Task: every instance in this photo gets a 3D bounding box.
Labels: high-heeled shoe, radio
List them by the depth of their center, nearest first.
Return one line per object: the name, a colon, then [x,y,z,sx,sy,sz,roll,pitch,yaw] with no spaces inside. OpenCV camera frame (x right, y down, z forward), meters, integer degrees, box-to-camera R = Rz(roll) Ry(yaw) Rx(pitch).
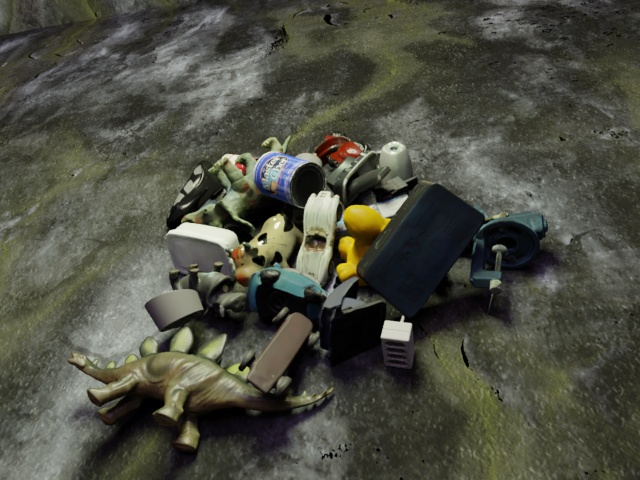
radio: [0.177,0.012,0.975,0.229,0.131,0.073,-54,11,1]
high-heeled shoe: [-0.333,-0.120,1.414,0.145,0.086,0.249,-42,20,13]

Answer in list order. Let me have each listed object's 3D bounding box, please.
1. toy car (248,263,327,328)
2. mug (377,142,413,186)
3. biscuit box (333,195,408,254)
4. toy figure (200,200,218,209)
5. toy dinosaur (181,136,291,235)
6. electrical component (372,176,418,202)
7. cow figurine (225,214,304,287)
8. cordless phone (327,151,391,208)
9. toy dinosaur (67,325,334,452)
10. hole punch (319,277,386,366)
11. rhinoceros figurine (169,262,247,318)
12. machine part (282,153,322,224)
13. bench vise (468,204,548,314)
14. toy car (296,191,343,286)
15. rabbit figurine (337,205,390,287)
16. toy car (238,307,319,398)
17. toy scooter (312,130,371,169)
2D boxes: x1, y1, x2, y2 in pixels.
toy car: [-0.054,0.101,1.053,0.162,0.109,0.103,13,29,14]
mug: [0.177,-0.187,1.305,0.081,0.107,0.110,-26,45,-17]
biscuit box: [0.111,-0.035,1.187,0.203,0.062,0.059,-17,42,-3]
toy figure: [-0.290,-0.037,1.293,0.058,0.064,0.154,20,49,21]
toy dinosaur: [-0.151,-0.128,1.311,0.131,0.192,0.405,-18,11,48]
electrical component: [0.182,-0.103,1.238,0.119,0.074,0.048,-20,41,-12]
cow figurine: [-0.115,0.021,1.127,0.086,0.127,0.195,-15,32,40]
cordless phone: [0.112,-0.157,1.242,0.146,0.088,0.184,-47,16,-31]
toy dinosaur: [-0.220,0.250,0.930,0.472,0.104,0.198,13,42,12]
hole punch: [0.046,0.140,0.965,0.116,0.142,0.092,-16,41,-25]
rhinoceros figurine: [-0.229,0.105,1.089,0.191,0.112,0.073,5,12,38]
machine part: [-0.041,-0.129,1.308,0.079,0.079,0.243,-1,50,13]
bench vise: [0.321,0.016,1.039,0.224,0.128,0.241,2,39,20]
toy car: [-0.002,-0.003,1.120,0.074,0.056,0.201,6,84,25]
rabbit figurine: [0.100,0.007,1.062,0.163,0.173,0.122,0,39,21]
toy car: [-0.068,0.192,0.923,0.089,0.053,0.202,38,33,1]
toy scooter: [0.042,-0.221,1.403,0.135,0.075,0.184,-29,41,-16]
